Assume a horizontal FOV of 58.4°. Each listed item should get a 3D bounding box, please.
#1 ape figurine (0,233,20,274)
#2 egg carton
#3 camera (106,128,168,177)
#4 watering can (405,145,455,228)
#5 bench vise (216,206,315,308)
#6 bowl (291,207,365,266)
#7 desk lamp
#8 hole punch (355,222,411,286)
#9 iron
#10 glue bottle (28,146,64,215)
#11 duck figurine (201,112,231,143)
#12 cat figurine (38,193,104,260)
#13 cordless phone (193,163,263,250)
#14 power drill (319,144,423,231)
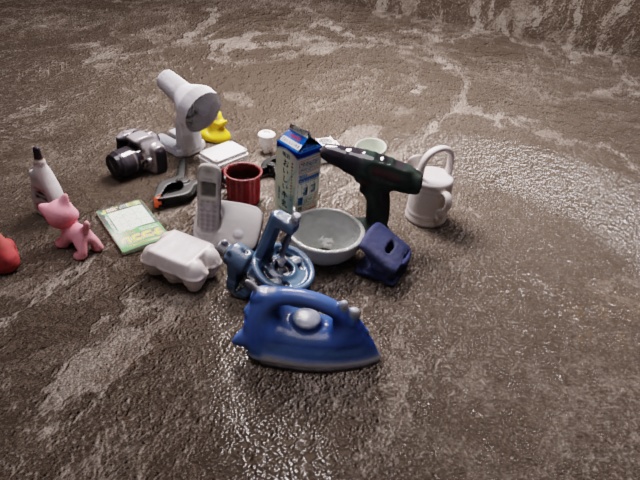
[{"bbox_3d":[-0.631,0.017,1.119,0.076,0.092,0.078,27,41,27],"label":"ape figurine"},{"bbox_3d":[-0.276,0.040,1.149,0.150,0.069,0.107,19,38,18],"label":"egg carton"},{"bbox_3d":[-0.482,-0.225,1.460,0.142,0.101,0.137,28,42,29],"label":"camera"},{"bbox_3d":[0.258,-0.138,1.349,0.101,0.194,0.172,-27,47,-36],"label":"watering can"},{"bbox_3d":[-0.103,0.031,1.053,0.207,0.220,0.121,8,36,5],"label":"bench vise"},{"bbox_3d":[0.011,0.004,1.227,0.167,0.075,0.167,3,36,-2],"label":"bowl"},{"bbox_3d":[-0.363,-0.332,1.524,0.202,0.214,0.118,29,42,29],"label":"desk lamp"},{"bbox_3d":[0.137,0.026,1.198,0.101,0.091,0.109,19,38,18],"label":"hole punch"},{"bbox_3d":[-0.016,0.138,0.984,0.258,0.141,0.118,8,36,4],"label":"iron"},{"bbox_3d":[-0.601,-0.126,1.249,0.078,0.173,0.037,17,38,16],"label":"glue bottle"},{"bbox_3d":[-0.305,-0.333,1.641,0.104,0.086,0.078,24,40,24],"label":"duck figurine"},{"bbox_3d":[-0.516,-0.036,1.183,0.127,0.118,0.067,24,40,24],"label":"cat figurine"},{"bbox_3d":[-0.195,-0.070,1.210,0.147,0.185,0.094,6,36,2],"label":"cordless phone"},{"bbox_3d":[0.106,-0.106,1.274,0.229,0.208,0.075,7,36,4],"label":"power drill"}]
